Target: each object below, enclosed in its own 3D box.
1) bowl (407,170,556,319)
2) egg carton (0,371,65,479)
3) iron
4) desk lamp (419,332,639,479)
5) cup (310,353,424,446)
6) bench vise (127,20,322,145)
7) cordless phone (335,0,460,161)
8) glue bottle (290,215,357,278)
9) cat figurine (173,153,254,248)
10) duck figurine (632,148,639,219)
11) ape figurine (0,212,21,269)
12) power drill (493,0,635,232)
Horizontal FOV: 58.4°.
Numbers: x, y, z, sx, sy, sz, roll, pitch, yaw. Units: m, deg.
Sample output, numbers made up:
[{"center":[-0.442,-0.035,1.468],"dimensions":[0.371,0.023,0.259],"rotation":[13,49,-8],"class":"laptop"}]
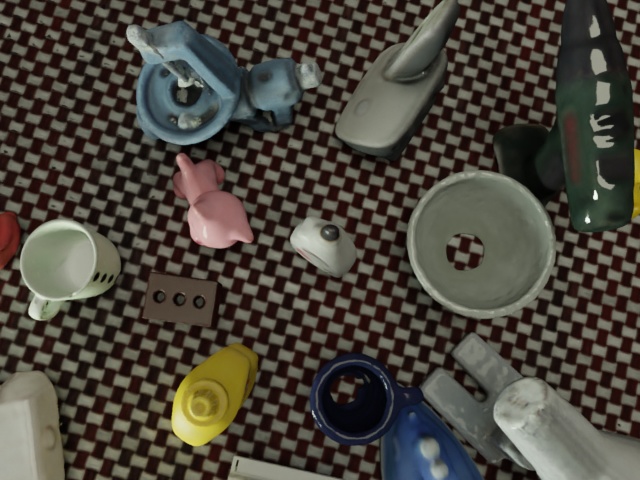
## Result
[{"center":[0.176,0.008,0.661],"dimensions":[0.167,0.074,0.167],"rotation":[0,81,-3],"class":"bowl"},{"center":[-0.328,0.218,0.606],"dimensions":[0.107,0.069,0.150],"rotation":[-11,82,-4],"class":"egg carton"},{"center":[0.130,0.276,0.585],"dimensions":[0.118,0.141,0.258],"rotation":[-20,83,-6],"class":"iron"},{"center":[0.217,0.198,0.564],"dimensions":[0.203,0.213,0.118],"rotation":[43,82,4],"class":"desk lamp"},{"center":[0.047,0.166,0.620],"dimensions":[0.118,0.095,0.092],"rotation":[-3,82,-3],"class":"cup"},{"center":[-0.108,-0.181,0.601],"dimensions":[0.207,0.219,0.121],"rotation":[-27,83,-6],"class":"bench vise"},{"center":[0.088,-0.175,0.628],"dimensions":[0.094,0.185,0.148],"rotation":[28,81,2],"class":"cordless phone"},{"center":[0.006,0.002,0.603],"dimensions":[0.078,0.173,0.037],"rotation":[31,81,2],"class":"glue bottle"},{"center":[-0.122,-0.039,0.631],"dimensions":[0.067,0.117,0.128],"rotation":[-29,84,-6],"class":"cat figurine"},{"center":[0.353,-0.075,0.677],"dimensions":[0.077,0.086,0.104],"rotation":[-26,83,-6],"class":"duck figurine"},{"center":[-0.379,-0.004,0.625],"dimensions":[0.078,0.092,0.076],"rotation":[8,81,-1],"class":"ape figurine"},{"center":[0.260,-0.115,0.616],"dimensions":[0.075,0.208,0.230],"rotation":[-8,82,-4],"class":"power drill"}]
